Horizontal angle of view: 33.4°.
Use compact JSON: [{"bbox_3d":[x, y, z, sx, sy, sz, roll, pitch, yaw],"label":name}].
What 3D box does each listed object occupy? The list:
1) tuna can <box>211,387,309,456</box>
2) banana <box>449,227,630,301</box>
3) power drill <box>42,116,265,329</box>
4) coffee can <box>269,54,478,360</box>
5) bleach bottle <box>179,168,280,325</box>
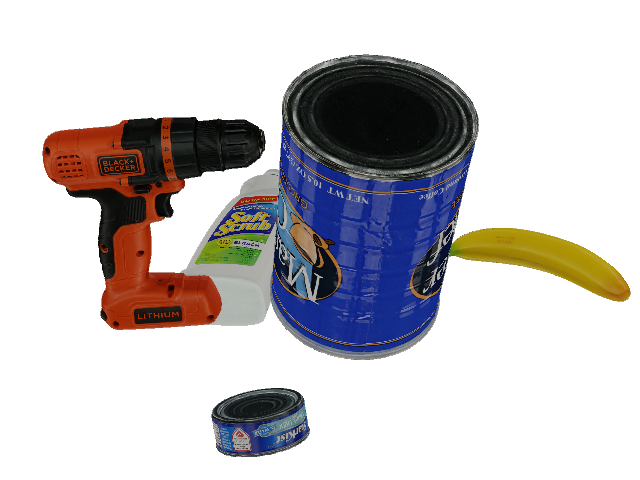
[{"bbox_3d":[-0.054,0.162,0.958,0.086,0.034,0.086,-8,11,1],"label":"tuna can"},{"bbox_3d":[0.217,0.021,1.071,0.198,0.037,0.069,11,47,26],"label":"banana"},{"bbox_3d":[-0.132,-0.017,0.918,0.184,0.188,0.057,-3,27,3],"label":"power drill"},{"bbox_3d":[0.026,-0.016,0.596,0.102,0.140,0.103,3,45,-3],"label":"coffee can"},{"bbox_3d":[-0.084,-0.006,1.210,0.102,0.068,0.250,3,35,9],"label":"bleach bottle"}]
